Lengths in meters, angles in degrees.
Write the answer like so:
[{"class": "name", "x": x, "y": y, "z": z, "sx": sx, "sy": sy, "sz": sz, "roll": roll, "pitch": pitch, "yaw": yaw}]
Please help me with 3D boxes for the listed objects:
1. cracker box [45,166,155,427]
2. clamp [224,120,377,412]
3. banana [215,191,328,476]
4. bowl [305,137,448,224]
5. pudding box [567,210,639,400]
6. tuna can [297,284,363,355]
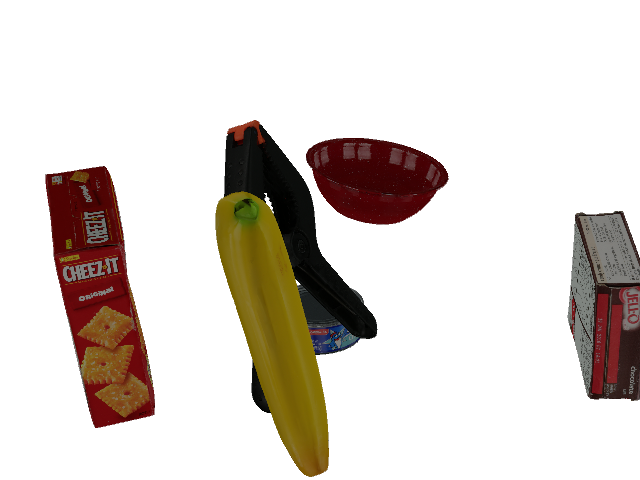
[{"class": "cracker box", "x": -0.224, "y": 0.055, "z": 1.091, "sx": 0.072, "sy": 0.214, "sz": 0.164, "roll": -11, "pitch": 34, "yaw": -11}, {"class": "clamp", "x": -0.022, "y": 0.010, "z": 0.825, "sx": 0.036, "sy": 0.210, "sz": 0.164, "roll": -13, "pitch": 2, "yaw": 33}, {"class": "banana", "x": -0.029, "y": 0.045, "z": 0.604, "sx": 0.037, "sy": 0.198, "sz": 0.069, "roll": -11, "pitch": 34, "yaw": 6}, {"class": "bowl", "x": 0.060, "y": -0.062, "z": 1.205, "sx": 0.162, "sy": 0.055, "sz": 0.162, "roll": 7, "pitch": 26, "yaw": -4}, {"class": "pudding box", "x": 0.198, "y": 0.042, "z": 0.737, "sx": 0.039, "sy": 0.090, "sz": 0.113, "roll": -1, "pitch": 27, "yaw": 4}, {"class": "tuna can", "x": -0.001, "y": 0.074, "z": 1.014, "sx": 0.086, "sy": 0.034, "sz": 0.086, "roll": -2, "pitch": 25, "yaw": 1}]
